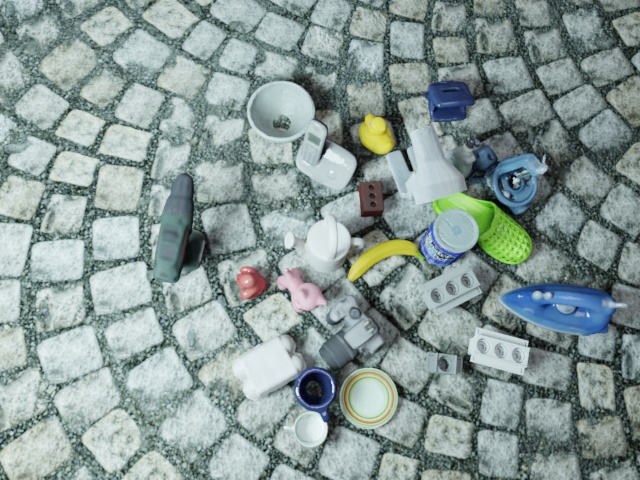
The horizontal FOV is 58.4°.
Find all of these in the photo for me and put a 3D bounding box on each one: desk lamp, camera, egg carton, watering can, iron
[{"bbox_3d":[0.244,-0.163,1.342,0.118,0.213,0.203,-18,76,-9],"label":"desk lamp"},{"bbox_3d":[0.056,0.215,1.280,0.137,0.101,0.143,-37,80,-13],"label":"camera"},{"bbox_3d":[-0.112,0.279,1.266,0.150,0.069,0.107,-29,78,-11],"label":"egg carton"},{"bbox_3d":[0.012,0.007,1.287,0.173,0.194,0.101,-21,76,-9],"label":"watering can"},{"bbox_3d":[0.556,0.145,1.314,0.258,0.141,0.119,8,74,-2],"label":"iron"}]

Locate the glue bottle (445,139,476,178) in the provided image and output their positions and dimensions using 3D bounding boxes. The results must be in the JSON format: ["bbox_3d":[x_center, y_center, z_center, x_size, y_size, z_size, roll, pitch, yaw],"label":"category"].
[{"bbox_3d":[0.343,-0.201,1.381,0.037,0.173,0.078,-34,79,-12],"label":"glue bottle"}]

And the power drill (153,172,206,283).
[{"bbox_3d":[-0.307,-0.010,1.262,0.075,0.208,0.230,9,74,-1],"label":"power drill"}]

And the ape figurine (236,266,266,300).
[{"bbox_3d":[-0.161,0.096,1.303,0.076,0.092,0.078,17,74,1],"label":"ape figurine"}]

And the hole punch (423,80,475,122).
[{"bbox_3d":[0.330,-0.367,1.470,0.108,0.091,0.101,-6,75,-6],"label":"hole punch"}]

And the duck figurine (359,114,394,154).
[{"bbox_3d":[0.146,-0.271,1.433,0.077,0.086,0.104,-39,80,-13],"label":"duck figurine"}]

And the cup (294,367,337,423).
[{"bbox_3d":[-0.006,0.337,1.243,0.092,0.095,0.117,-20,76,-9],"label":"cup"}]

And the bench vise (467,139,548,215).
[{"bbox_3d":[0.435,-0.161,1.352,0.207,0.220,0.121,29,74,5],"label":"bench vise"}]

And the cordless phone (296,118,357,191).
[{"bbox_3d":[0.019,-0.206,1.353,0.147,0.185,0.094,28,74,4],"label":"cordless phone"}]

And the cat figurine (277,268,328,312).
[{"bbox_3d":[-0.042,0.113,1.293,0.067,0.118,0.127,-37,80,-13],"label":"cat figurine"}]

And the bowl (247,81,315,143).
[{"bbox_3d":[-0.097,-0.308,1.432,0.167,0.075,0.167,1,74,-4],"label":"bowl"}]
